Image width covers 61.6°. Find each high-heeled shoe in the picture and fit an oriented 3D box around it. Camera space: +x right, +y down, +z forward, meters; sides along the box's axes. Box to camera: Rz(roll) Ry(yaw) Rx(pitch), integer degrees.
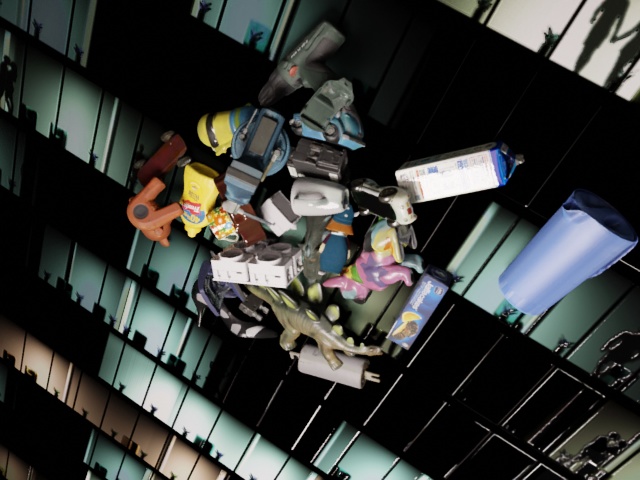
[{"bbox_3d":[-0.225,0.179,1.435,0.249,0.086,0.145,9,87,1],"label":"high-heeled shoe"}]

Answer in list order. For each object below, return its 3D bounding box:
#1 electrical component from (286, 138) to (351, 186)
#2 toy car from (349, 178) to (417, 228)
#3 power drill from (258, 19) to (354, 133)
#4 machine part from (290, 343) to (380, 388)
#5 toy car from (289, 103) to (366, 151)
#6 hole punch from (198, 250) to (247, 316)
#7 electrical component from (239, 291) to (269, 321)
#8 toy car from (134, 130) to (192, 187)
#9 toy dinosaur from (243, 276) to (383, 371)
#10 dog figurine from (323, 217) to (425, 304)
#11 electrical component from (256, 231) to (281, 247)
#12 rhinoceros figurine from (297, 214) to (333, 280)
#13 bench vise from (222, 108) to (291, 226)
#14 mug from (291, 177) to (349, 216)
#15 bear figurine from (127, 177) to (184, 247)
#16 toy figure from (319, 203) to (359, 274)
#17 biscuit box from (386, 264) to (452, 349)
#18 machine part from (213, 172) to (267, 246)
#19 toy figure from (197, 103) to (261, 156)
[{"bbox_3d":[-0.005,-0.156,1.136,0.134,0.058,0.114,17,158,13],"label":"electrical component"},{"bbox_3d":[0.123,-0.080,1.099,0.202,0.056,0.073,31,147,60],"label":"toy car"},{"bbox_3d":[-0.024,-0.300,1.049,0.086,0.207,0.232,27,120,-36],"label":"power drill"},{"bbox_3d":[0.035,0.316,1.360,0.243,0.079,0.079,12,117,20],"label":"machine part"},{"bbox_3d":[0.023,-0.247,1.100,0.162,0.109,0.102,21,96,31],"label":"toy car"},{"bbox_3d":[-0.258,0.113,1.352,0.116,0.092,0.142,47,167,48],"label":"hole punch"},{"bbox_3d":[-0.180,0.169,1.395,0.094,0.063,0.021,35,124,7],"label":"electrical component"},{"bbox_3d":[-0.386,-0.192,1.326,0.202,0.053,0.089,-33,86,36],"label":"toy car"},{"bbox_3d":[-0.052,0.173,1.295,0.472,0.105,0.198,17,132,34],"label":"toy dinosaur"},{"bbox_3d":[0.105,0.048,1.189,0.219,0.108,0.191,-12,109,31],"label":"dog figurine"},{"bbox_3d":[-0.140,0.031,1.324,0.075,0.048,0.119,21,119,14],"label":"electrical component"},{"bbox_3d":[-0.002,-0.004,1.209,0.073,0.112,0.190,12,109,16],"label":"rhinoceros figurine"},{"bbox_3d":[-0.133,-0.155,1.104,0.129,0.241,0.223,12,94,-6],"label":"bench vise"},{"bbox_3d":[0.000,-0.087,1.093,0.107,0.109,0.080,4,100,20],"label":"mug"},{"bbox_3d":[-0.405,-0.060,1.356,0.132,0.195,0.120,-38,81,-5],"label":"bear figurine"},{"bbox_3d":[0.038,-0.006,1.152,0.058,0.064,0.154,11,86,48],"label":"toy figure"},{"bbox_3d":[0.222,0.151,1.208,0.059,0.063,0.202,29,122,8],"label":"biscuit box"},{"bbox_3d":[-0.184,-0.072,1.221,0.056,0.179,0.179,-27,102,-5],"label":"machine part"},{"bbox_3d":[-0.187,-0.254,1.191,0.180,0.082,0.089,-10,119,29],"label":"toy figure"}]
